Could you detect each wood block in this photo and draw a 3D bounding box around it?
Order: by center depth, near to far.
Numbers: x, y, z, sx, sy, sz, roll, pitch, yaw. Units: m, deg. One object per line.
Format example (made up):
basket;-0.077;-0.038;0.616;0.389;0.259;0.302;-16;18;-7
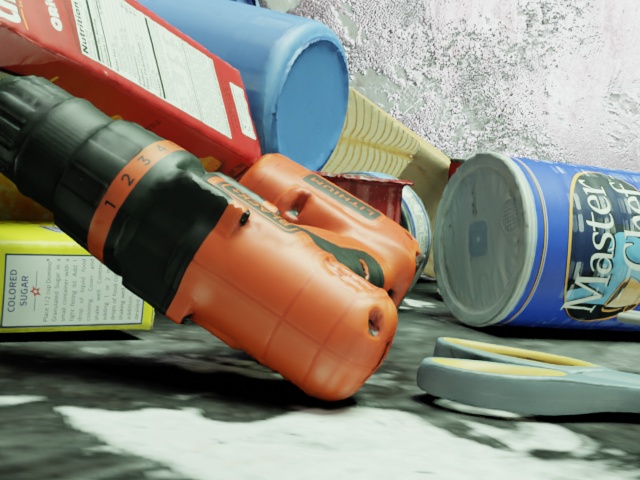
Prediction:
wood block;0.058;-0.041;0.842;0.091;0.090;0.205;42;9;26

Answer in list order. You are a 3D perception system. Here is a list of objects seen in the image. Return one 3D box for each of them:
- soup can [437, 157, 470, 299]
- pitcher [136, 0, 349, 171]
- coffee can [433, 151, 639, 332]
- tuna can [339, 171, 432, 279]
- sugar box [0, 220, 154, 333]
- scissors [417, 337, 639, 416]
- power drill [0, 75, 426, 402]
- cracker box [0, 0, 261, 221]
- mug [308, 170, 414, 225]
soup can;0.122;-0.006;0.765;0.068;0.102;0.068;6;4;-1
pitcher;-0.101;-0.119;0.728;0.243;0.149;0.144;15;9;28
coffee can;0.154;0.004;0.649;0.140;0.103;0.103;4;4;-23
tuna can;0.026;-0.001;0.682;0.086;0.086;0.033;7;5;25
sugar box;-0.168;0.013;0.454;0.175;0.048;0.094;5;3;-38
scissors;0.123;0.060;0.387;0.202;0.016;0.096;8;4;36
power drill;-0.037;-0.006;0.458;0.184;0.057;0.187;35;11;13
cracker box;-0.151;-0.054;0.509;0.164;0.072;0.213;-26;-23;20
mug;-0.004;0.001;0.621;0.093;0.081;0.117;3;4;-39
